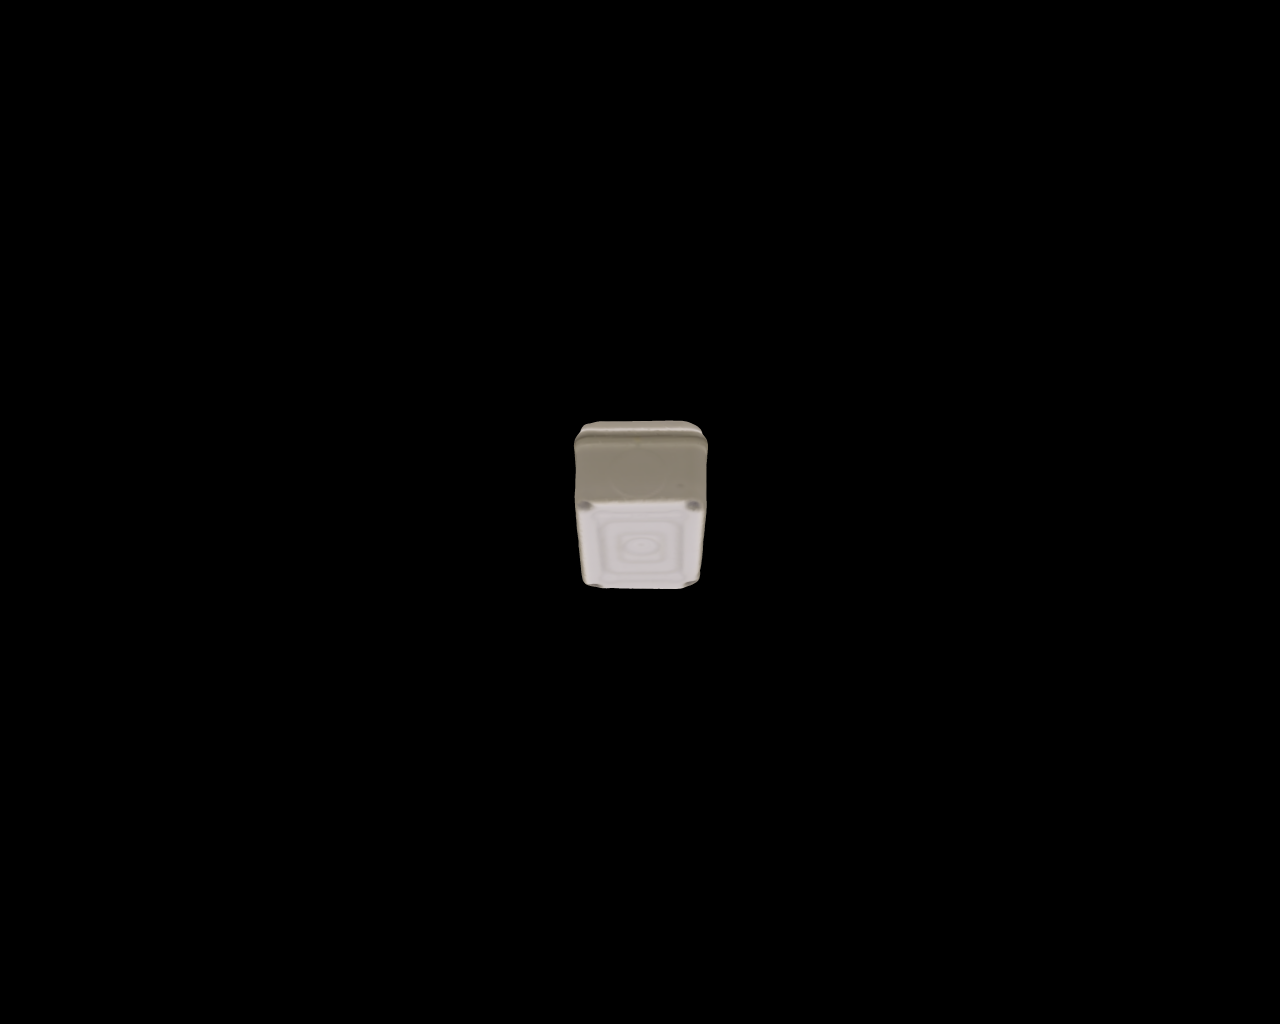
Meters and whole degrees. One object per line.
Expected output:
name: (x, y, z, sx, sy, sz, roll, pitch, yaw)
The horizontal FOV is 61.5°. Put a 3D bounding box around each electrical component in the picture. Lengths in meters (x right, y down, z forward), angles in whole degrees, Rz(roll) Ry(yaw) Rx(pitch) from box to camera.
electrical component: (0.001, -0.003, 0.650, 0.078, 0.057, 0.113, 0, -32, 0)
